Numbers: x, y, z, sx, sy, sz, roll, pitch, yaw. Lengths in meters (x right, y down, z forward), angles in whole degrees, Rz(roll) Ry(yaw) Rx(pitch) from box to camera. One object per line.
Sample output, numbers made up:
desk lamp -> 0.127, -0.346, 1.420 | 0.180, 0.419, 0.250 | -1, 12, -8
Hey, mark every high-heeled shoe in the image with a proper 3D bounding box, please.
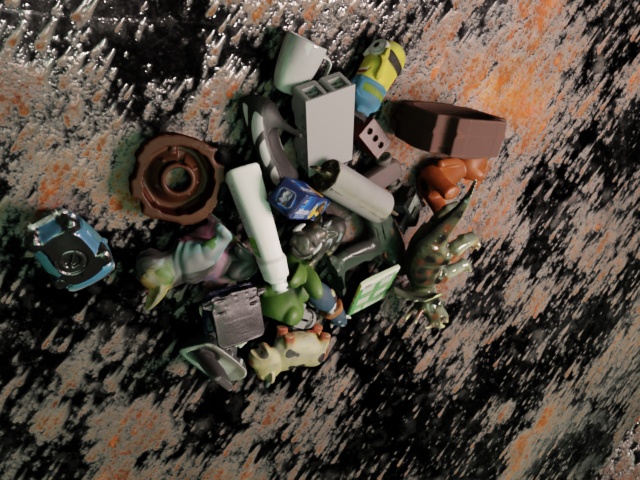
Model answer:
high-heeled shoe -> -0.115, -0.163, 1.077 | 0.086, 0.145, 0.248 | -48, 163, -48

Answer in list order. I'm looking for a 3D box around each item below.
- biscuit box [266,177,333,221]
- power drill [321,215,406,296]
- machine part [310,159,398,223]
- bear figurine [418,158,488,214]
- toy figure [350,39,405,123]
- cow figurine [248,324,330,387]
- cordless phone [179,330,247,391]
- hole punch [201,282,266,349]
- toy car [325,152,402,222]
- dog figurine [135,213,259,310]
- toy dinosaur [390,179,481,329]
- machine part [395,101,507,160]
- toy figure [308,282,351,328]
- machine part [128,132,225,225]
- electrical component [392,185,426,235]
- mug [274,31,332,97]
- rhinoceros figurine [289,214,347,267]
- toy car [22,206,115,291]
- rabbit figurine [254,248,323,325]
biscuit box -> -0.036, -0.079, 1.070 | 0.059, 0.063, 0.202 | -51, 170, 11
power drill -> 0.114, 0.046, 1.271 | 0.207, 0.086, 0.231 | -28, 130, -11
machine part -> 0.073, -0.100, 1.124 | 0.243, 0.079, 0.079 | 25, 97, -35
bear figurine -> 0.339, -0.150, 1.290 | 0.196, 0.132, 0.120 | -20, 147, -16
toy figure -> 0.109, -0.327, 1.111 | 0.089, 0.082, 0.180 | 23, 91, -53
cow figurine -> -0.077, 0.269, 1.262 | 0.195, 0.086, 0.127 | 0, 104, -30
cordless phone -> -0.204, 0.273, 1.129 | 0.089, 0.184, 0.146 | -46, 125, -9
hole punch -> -0.184, 0.148, 1.111 | 0.142, 0.092, 0.115 | -12, 106, -29
toy car -> 0.094, -0.118, 1.204 | 0.202, 0.053, 0.089 | -33, 131, -3
dog figurine -> -0.252, 0.059, 1.062 | 0.219, 0.109, 0.191 | -41, 127, -3
toy dinosaur -> 0.256, 0.039, 1.239 | 0.192, 0.131, 0.404 | -29, 139, -20
machine part -> 0.281, -0.240, 1.167 | 0.201, 0.202, 0.087 | -4, 114, -29
toy figure -> 0.021, 0.153, 1.279 | 0.154, 0.064, 0.058 | 52, 45, -39
machine part -> -0.268, -0.116, 1.005 | 0.179, 0.056, 0.179 | -10, 114, -24
electrical component -> 0.200, -0.064, 1.263 | 0.074, 0.048, 0.119 | 51, 55, -35
mug -> -0.037, -0.330, 1.034 | 0.109, 0.081, 0.107 | 14, 115, -38
rhinoceros figurine -> -0.002, -0.003, 1.117 | 0.112, 0.073, 0.190 | -41, 171, 30
toy car -> -0.440, 0.004, 0.930 | 0.109, 0.103, 0.161 | -33, 134, -9
rabbit figurine -> -0.067, 0.090, 1.163 | 0.121, 0.159, 0.170 | 22, 84, -25
